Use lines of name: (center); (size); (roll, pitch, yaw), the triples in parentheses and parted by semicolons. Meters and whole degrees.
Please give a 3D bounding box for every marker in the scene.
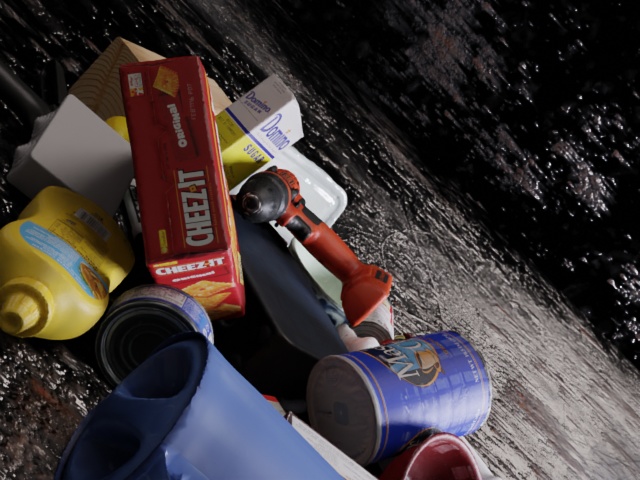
marker: (-0.179, -0.021, 1.043); (0.020, 0.020, 0.121); (36, 19, -38)

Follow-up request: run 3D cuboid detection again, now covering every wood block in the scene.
wood block: (-0.181, -0.150, 1.235); (0.090, 0.091, 0.205); (51, 15, 19)

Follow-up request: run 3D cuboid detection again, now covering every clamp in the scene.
clamp: (-0.262, -0.115, 1.013); (0.210, 0.036, 0.164); (56, 16, 22)

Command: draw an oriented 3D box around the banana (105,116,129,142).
banana: (-0.186, -0.088, 1.123); (0.197, 0.037, 0.069); (33, 41, -70)

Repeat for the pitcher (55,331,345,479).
pitcher: (-0.040, 0.186, 0.686); (0.242, 0.145, 0.149); (45, 45, -21)

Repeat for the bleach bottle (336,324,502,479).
bleach bottle: (0.083, 0.183, 1.094); (0.067, 0.103, 0.251); (-8, 50, -36)

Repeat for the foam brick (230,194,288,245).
foam brick: (-0.086, -0.006, 1.208); (0.078, 0.053, 0.051); (49, 15, 10)

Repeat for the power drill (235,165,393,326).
power drill: (-0.007, 0.001, 1.114); (0.187, 0.057, 0.184); (48, 12, -1)

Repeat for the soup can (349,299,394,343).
soup can: (0.055, 0.109, 1.274); (0.068, 0.068, 0.102); (45, 15, -10)

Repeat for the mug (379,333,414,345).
mug: (0.105, 0.155, 1.187); (0.117, 0.081, 0.093); (32, -6, -21)

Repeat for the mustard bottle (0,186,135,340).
mustard bottle: (-0.198, 0.024, 0.790); (0.096, 0.058, 0.191); (44, 14, -11)

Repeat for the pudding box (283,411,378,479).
pudding box: (-0.014, 0.195, 0.805); (0.113, 0.090, 0.039); (41, 17, -23)

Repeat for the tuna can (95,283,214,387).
tuna can: (-0.125, 0.078, 0.804); (0.086, 0.086, 0.033); (45, 16, -10)

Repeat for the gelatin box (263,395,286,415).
gelatin box: (-0.044, 0.172, 0.903); (0.089, 0.030, 0.073); (55, 15, 27)

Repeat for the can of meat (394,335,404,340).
can of meat: (0.110, 0.175, 1.286); (0.102, 0.057, 0.084); (45, 17, -6)

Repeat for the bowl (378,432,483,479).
bowl: (0.085, 0.248, 0.931); (0.161, 0.055, 0.162); (7, 81, -53)

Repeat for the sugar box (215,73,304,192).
sugar box: (-0.099, -0.088, 1.098); (0.048, 0.176, 0.093); (52, -8, 18)

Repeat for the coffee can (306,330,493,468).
coffee can: (0.073, 0.144, 0.981); (0.140, 0.103, 0.103); (-9, 51, -35)

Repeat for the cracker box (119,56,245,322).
cracker box: (-0.110, -0.032, 0.890); (0.214, 0.072, 0.164); (96, -16, -73)
